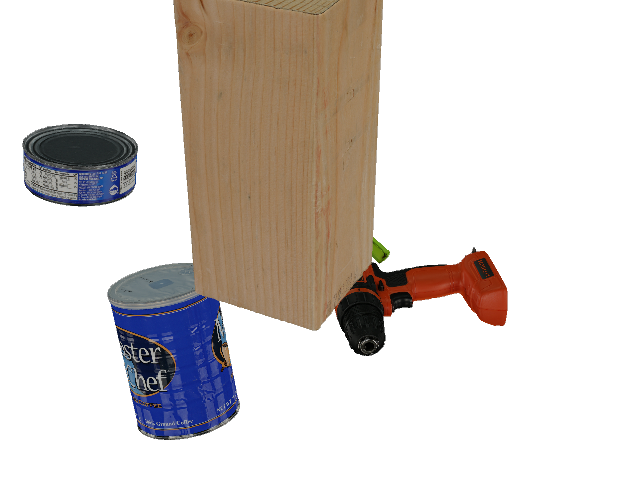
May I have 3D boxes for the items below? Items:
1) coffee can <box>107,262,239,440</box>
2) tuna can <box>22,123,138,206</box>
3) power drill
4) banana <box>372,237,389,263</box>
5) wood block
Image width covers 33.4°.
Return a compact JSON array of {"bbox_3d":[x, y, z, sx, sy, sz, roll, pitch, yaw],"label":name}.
[{"bbox_3d":[-0.139,0.104,1.022,0.103,0.140,0.103,-8,18,2],"label":"coffee can"},{"bbox_3d":[-0.183,-0.058,0.813,0.086,0.034,0.086,6,26,-3],"label":"tuna can"},{"bbox_3d":[0.108,0.065,1.186,0.187,0.057,0.184,-3,28,-5],"label":"power drill"},{"bbox_3d":[0.014,-0.026,0.890,0.037,0.069,0.198,-41,13,9],"label":"banana"},{"bbox_3d":[-0.022,-0.061,0.642,0.091,0.206,0.090,16,37,22],"label":"wood block"}]
